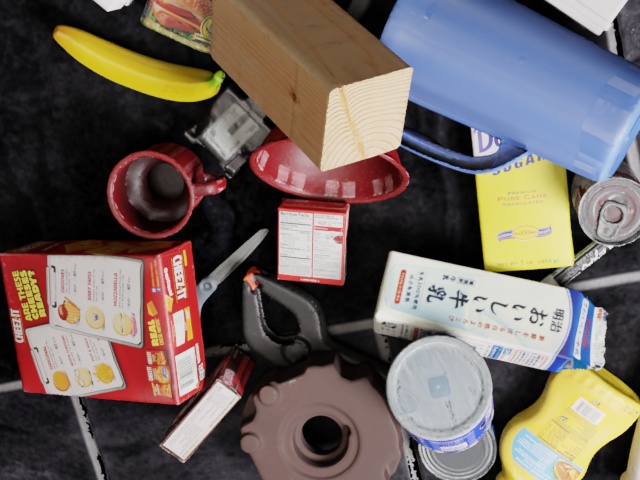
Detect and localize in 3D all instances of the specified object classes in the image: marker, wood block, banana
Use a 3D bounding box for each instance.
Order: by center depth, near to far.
[{"bbox_3d":[-0.015,-0.166,0.996,0.090,0.206,0.091,-20,138,-27],"label":"wood block"},{"bbox_3d":[-0.180,-0.180,1.106,0.198,0.037,0.069,16,150,14],"label":"banana"},{"bbox_3d":[0.282,0.014,1.110,0.121,0.020,0.020,-41,97,18],"label":"marker"}]

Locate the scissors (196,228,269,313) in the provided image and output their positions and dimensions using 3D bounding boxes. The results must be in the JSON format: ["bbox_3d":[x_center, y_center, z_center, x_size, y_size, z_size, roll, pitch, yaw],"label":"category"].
[{"bbox_3d":[-0.145,0.046,1.191,0.096,0.016,0.202,31,109,-1],"label":"scissors"}]

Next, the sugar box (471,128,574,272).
[{"bbox_3d":[0.205,-0.059,1.086,0.093,0.048,0.176,-6,107,12],"label":"sugar box"}]

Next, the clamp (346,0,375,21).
[{"bbox_3d":[0.029,-0.279,1.053,0.120,0.039,0.171,0,113,13],"label":"clamp"}]

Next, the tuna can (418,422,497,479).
[{"bbox_3d":[0.153,0.224,1.187,0.086,0.033,0.086,3,107,8],"label":"tuna can"}]

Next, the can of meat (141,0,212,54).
[{"bbox_3d":[-0.122,-0.243,1.079,0.102,0.057,0.084,25,112,2],"label":"can of meat"}]

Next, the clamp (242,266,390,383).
[{"bbox_3d":[-0.013,0.117,1.180,0.165,0.036,0.210,-23,103,11],"label":"clamp"}]

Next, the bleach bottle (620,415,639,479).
[{"bbox_3d":[0.383,0.160,1.116,0.102,0.068,0.251,6,105,5],"label":"bleach bottle"}]

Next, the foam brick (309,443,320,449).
[{"bbox_3d":[0.002,0.279,1.219,0.078,0.051,0.053,28,110,0],"label":"foam brick"}]

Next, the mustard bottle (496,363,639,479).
[{"bbox_3d":[0.251,0.219,1.156,0.096,0.058,0.192,35,109,-1],"label":"mustard bottle"}]

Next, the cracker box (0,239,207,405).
[{"bbox_3d":[-0.233,0.085,1.160,0.214,0.072,0.164,0,103,27],"label":"cracker box"}]

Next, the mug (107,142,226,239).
[{"bbox_3d":[-0.156,-0.058,1.127,0.117,0.081,0.093,-5,106,11],"label":"mug"}]

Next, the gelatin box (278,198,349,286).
[{"bbox_3d":[-0.007,0.001,1.143,0.073,0.030,0.089,5,116,7],"label":"gelatin box"}]

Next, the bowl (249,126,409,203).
[{"bbox_3d":[0.012,-0.091,1.074,0.162,0.162,0.055,5,71,8],"label":"bowl"}]

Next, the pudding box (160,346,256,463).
[{"bbox_3d":[-0.124,0.182,1.190,0.039,0.090,0.114,37,109,-4],"label":"pudding box"}]

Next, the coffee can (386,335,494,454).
[{"bbox_3d":[0.126,0.161,1.095,0.103,0.140,0.103,-3,73,10],"label":"coffee can"}]

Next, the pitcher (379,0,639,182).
[{"bbox_3d":[0.175,-0.143,0.990,0.243,0.144,0.149,29,138,15],"label":"pitcher"}]

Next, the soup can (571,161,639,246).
[{"bbox_3d":[0.284,-0.041,1.049,0.068,0.102,0.068,3,107,8],"label":"soup can"}]
